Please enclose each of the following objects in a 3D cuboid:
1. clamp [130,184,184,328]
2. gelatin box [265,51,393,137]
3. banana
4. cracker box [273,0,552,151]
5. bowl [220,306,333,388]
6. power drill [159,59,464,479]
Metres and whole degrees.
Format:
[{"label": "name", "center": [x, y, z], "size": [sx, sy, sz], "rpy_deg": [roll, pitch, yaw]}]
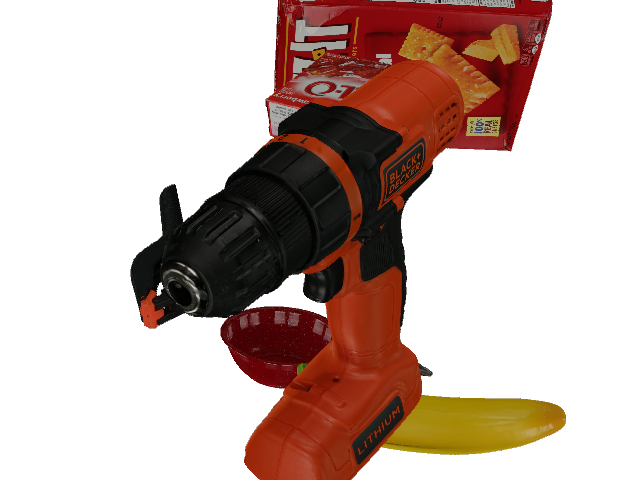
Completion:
[{"label": "clamp", "center": [-0.120, 0.007, 0.925], "size": [0.120, 0.039, 0.171], "rpy_deg": [12, 38, 27]}, {"label": "gelatin box", "center": [0.023, -0.083, 0.658], "size": [0.089, 0.030, 0.073], "rpy_deg": [17, 41, 27]}, {"label": "banana", "center": [0.058, 0.111, 0.707], "size": [0.198, 0.037, 0.069], "rpy_deg": [8, 33, 25]}, {"label": "cracker box", "center": [0.069, -0.152, 0.890], "size": [0.213, 0.072, 0.164], "rpy_deg": [2, -36, -3]}, {"label": "bowl", "center": [-0.048, 0.143, 1.363], "size": [0.162, 0.055, 0.162], "rpy_deg": [5, 22, -2]}, {"label": "power drill", "center": [0.001, 0.030, 0.481], "size": [0.057, 0.188, 0.184], "rpy_deg": [25, 43, 27]}]
